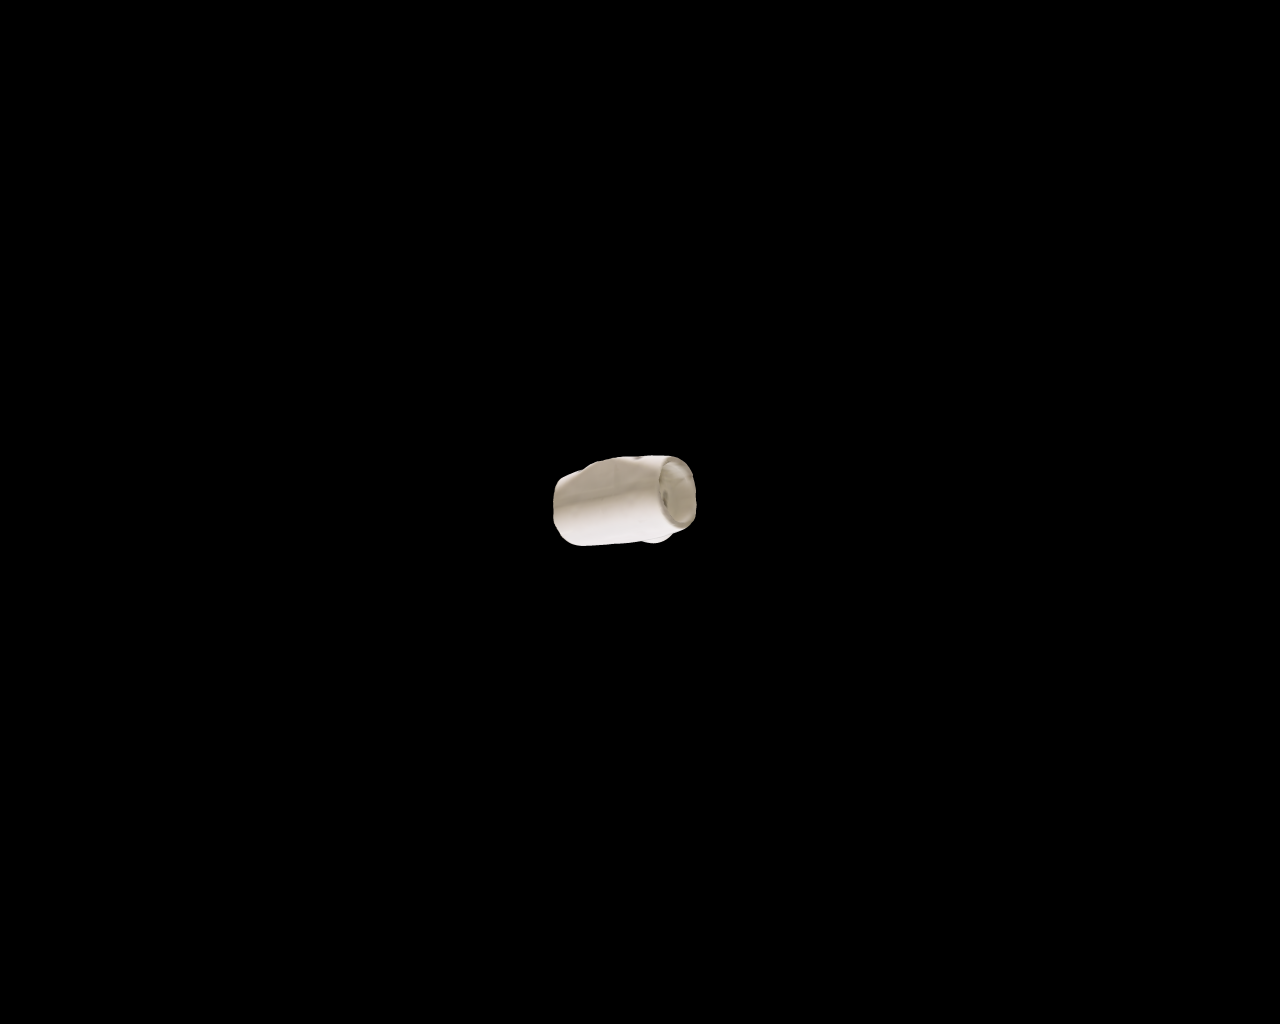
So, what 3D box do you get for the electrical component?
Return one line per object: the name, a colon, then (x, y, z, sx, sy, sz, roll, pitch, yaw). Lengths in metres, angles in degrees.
electrical component: (0.001, -0.003, 0.650, 0.077, 0.044, 0.079, -10, -18, 33)
